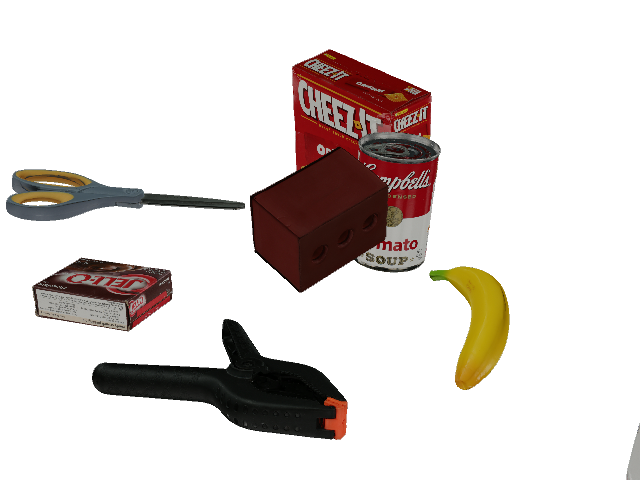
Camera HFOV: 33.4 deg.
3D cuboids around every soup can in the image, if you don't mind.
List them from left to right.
[{"bbox_3d":[0.061,-0.033,0.899,0.068,0.102,0.068,4,24,-2],"label":"soup can"}]

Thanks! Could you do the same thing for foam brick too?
[{"bbox_3d":[0.000,-0.014,0.696,0.078,0.053,0.051,-32,52,-26],"label":"foam brick"}]

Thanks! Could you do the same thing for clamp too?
[{"bbox_3d":[-0.058,0.113,0.881,0.210,0.036,0.164,12,20,31],"label":"clamp"}]

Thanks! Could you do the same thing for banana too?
[{"bbox_3d":[0.156,0.078,1.064,0.070,0.037,0.198,-29,26,14],"label":"banana"}]

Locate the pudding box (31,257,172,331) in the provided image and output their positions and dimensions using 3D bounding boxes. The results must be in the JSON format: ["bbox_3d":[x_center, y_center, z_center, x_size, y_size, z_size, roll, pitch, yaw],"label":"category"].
[{"bbox_3d":[-0.221,0.054,1.090,0.114,0.039,0.090,5,19,21],"label":"pudding box"}]

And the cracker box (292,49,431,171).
[{"bbox_3d":[0.045,-0.093,1.244,0.072,0.214,0.164,-30,44,-33],"label":"cracker box"}]

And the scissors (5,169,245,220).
[{"bbox_3d":[-0.173,-0.030,0.896,0.202,0.016,0.096,10,25,11],"label":"scissors"}]

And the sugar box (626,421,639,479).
[{"bbox_3d":[0.316,0.168,0.768,0.176,0.093,0.048,16,28,24],"label":"sugar box"}]
